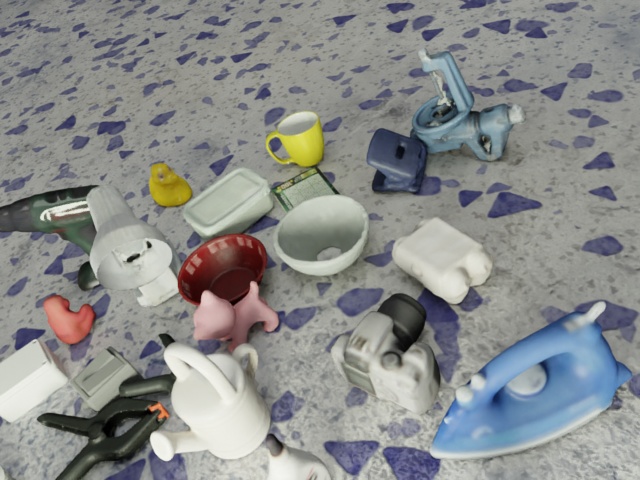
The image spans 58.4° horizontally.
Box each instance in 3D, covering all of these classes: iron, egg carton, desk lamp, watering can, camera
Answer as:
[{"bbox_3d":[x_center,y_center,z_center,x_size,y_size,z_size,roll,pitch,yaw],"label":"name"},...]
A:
[{"bbox_3d":[0.237,0.167,0.681,0.258,0.142,0.118,-27,44,-7],"label":"iron"},{"bbox_3d":[0.186,0.029,0.887,0.107,0.069,0.149,-36,46,-17],"label":"egg carton"},{"bbox_3d":[-0.315,0.019,0.971,0.118,0.214,0.202,-30,45,-10],"label":"desk lamp"},{"bbox_3d":[-0.142,0.204,0.741,0.100,0.194,0.173,-2,47,18],"label":"watering can"},{"bbox_3d":[0.103,0.140,0.785,0.142,0.101,0.137,18,55,33],"label":"camera"}]

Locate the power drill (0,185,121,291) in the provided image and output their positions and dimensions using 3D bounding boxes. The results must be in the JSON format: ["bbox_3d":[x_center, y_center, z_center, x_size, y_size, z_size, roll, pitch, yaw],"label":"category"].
[{"bbox_3d":[-0.452,-0.007,1.049,0.229,0.209,0.075,-22,44,-2],"label":"power drill"}]

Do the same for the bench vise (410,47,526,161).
[{"bbox_3d":[0.256,-0.253,1.031,0.207,0.220,0.121,-7,45,13],"label":"bench vise"}]

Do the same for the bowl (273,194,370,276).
[{"bbox_3d":[0.009,0.003,0.971,0.167,0.075,0.167,-10,45,10],"label":"bowl"}]

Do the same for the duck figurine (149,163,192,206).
[{"bbox_3d":[-0.328,-0.126,1.211,0.104,0.086,0.078,19,56,33],"label":"duck figurine"}]

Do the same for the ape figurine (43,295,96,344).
[{"bbox_3d":[-0.442,0.130,0.995,0.077,0.092,0.076,-2,46,18],"label":"ape figurine"}]

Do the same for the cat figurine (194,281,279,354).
[{"bbox_3d":[-0.139,0.114,0.884,0.128,0.118,0.067,-37,46,-17],"label":"cat figurine"}]

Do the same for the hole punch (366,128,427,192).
[{"bbox_3d":[0.145,-0.152,1.065,0.100,0.091,0.109,2,48,21],"label":"hole punch"}]

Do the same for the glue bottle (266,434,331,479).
[{"bbox_3d":[-0.032,0.267,0.655,0.037,0.173,0.078,8,50,26],"label":"glue bottle"}]
